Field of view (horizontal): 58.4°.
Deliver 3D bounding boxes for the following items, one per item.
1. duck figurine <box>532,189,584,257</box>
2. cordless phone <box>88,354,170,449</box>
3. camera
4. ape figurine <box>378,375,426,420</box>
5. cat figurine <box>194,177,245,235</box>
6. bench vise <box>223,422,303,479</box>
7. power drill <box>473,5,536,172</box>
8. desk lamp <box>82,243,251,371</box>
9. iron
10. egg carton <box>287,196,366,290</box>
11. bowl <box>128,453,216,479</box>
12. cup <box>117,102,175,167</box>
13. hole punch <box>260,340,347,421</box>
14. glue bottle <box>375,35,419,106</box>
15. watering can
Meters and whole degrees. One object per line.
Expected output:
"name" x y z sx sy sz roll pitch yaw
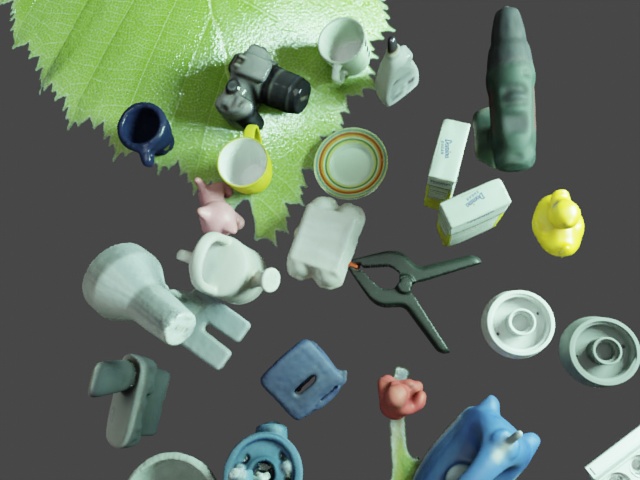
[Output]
"duck figurine" 0.376 -0.029 0.891 0.077 0.086 0.104 -6 77 9
"cordless phone" -0.324 0.255 0.902 0.094 0.185 0.148 5 79 11
"camera" -0.097 -0.264 1.015 0.136 0.101 0.143 24 83 14
"ape figurine" 0.120 0.239 0.877 0.077 0.092 0.076 42 88 15
"cat figurine" -0.180 -0.051 0.976 0.067 0.118 0.127 -28 75 4
"bench vise" -0.073 0.374 0.816 0.121 0.220 0.207 -25 75 4
"power drill" 0.283 -0.204 0.880 0.075 0.208 0.230 -4 78 9
"desk lamp" -0.239 0.107 0.904 0.203 0.214 0.118 32 85 15
"iron" 0.199 0.350 0.814 0.118 0.141 0.258 41 88 15
"egg carton" 0.009 0.003 0.957 0.107 0.069 0.150 17 82 13
"bowl" -0.223 0.420 0.908 0.167 0.075 0.167 -2 78 10
"cup" -0.302 -0.178 1.036 0.091 0.095 0.118 -13 76 7
"hole punch" -0.023 0.221 0.906 0.108 0.091 0.101 -42 75 -1
"glue bottle" 0.124 -0.286 0.944 0.078 0.173 0.037 -37 74 1
"watering can" -0.148 0.043 0.911 0.172 0.194 0.101 -7 77 9
